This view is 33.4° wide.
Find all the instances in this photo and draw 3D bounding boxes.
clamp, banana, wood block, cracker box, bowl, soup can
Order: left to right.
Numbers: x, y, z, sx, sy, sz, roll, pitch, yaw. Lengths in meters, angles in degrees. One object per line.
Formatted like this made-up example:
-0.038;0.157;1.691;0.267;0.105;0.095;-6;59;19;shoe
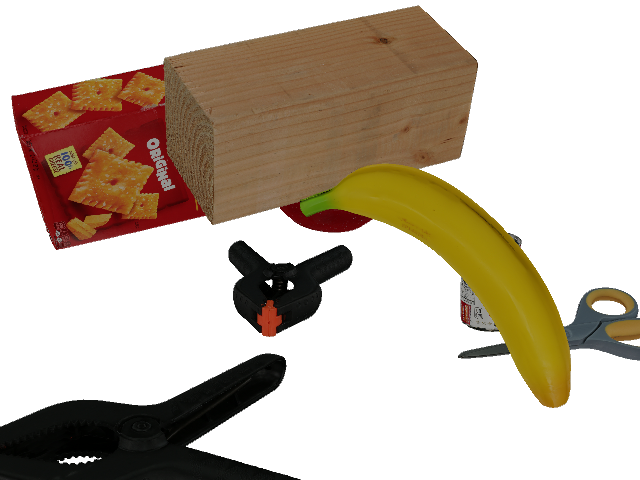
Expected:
-0.179;-0.085;1.055;0.213;0.072;0.164;-13;-39;-11;cracker box
-0.095;0.112;0.594;0.210;0.036;0.164;-1;22;-10;clamp
-0.045;0.037;0.980;0.120;0.039;0.171;0;18;15;clamp
-0.001;-0.095;0.777;0.205;0.090;0.091;-16;46;-22;wood block
0.010;-0.053;1.212;0.162;0.055;0.162;4;27;-2;bowl
0.083;0.014;0.628;0.198;0.070;0.037;39;32;5;banana
0.198;0.047;1.245;0.068;0.102;0.068;-1;18;0;soup can

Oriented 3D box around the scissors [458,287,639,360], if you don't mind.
0.197;0.069;0.873;0.201;0.016;0.096;3;32;-12;scissors
